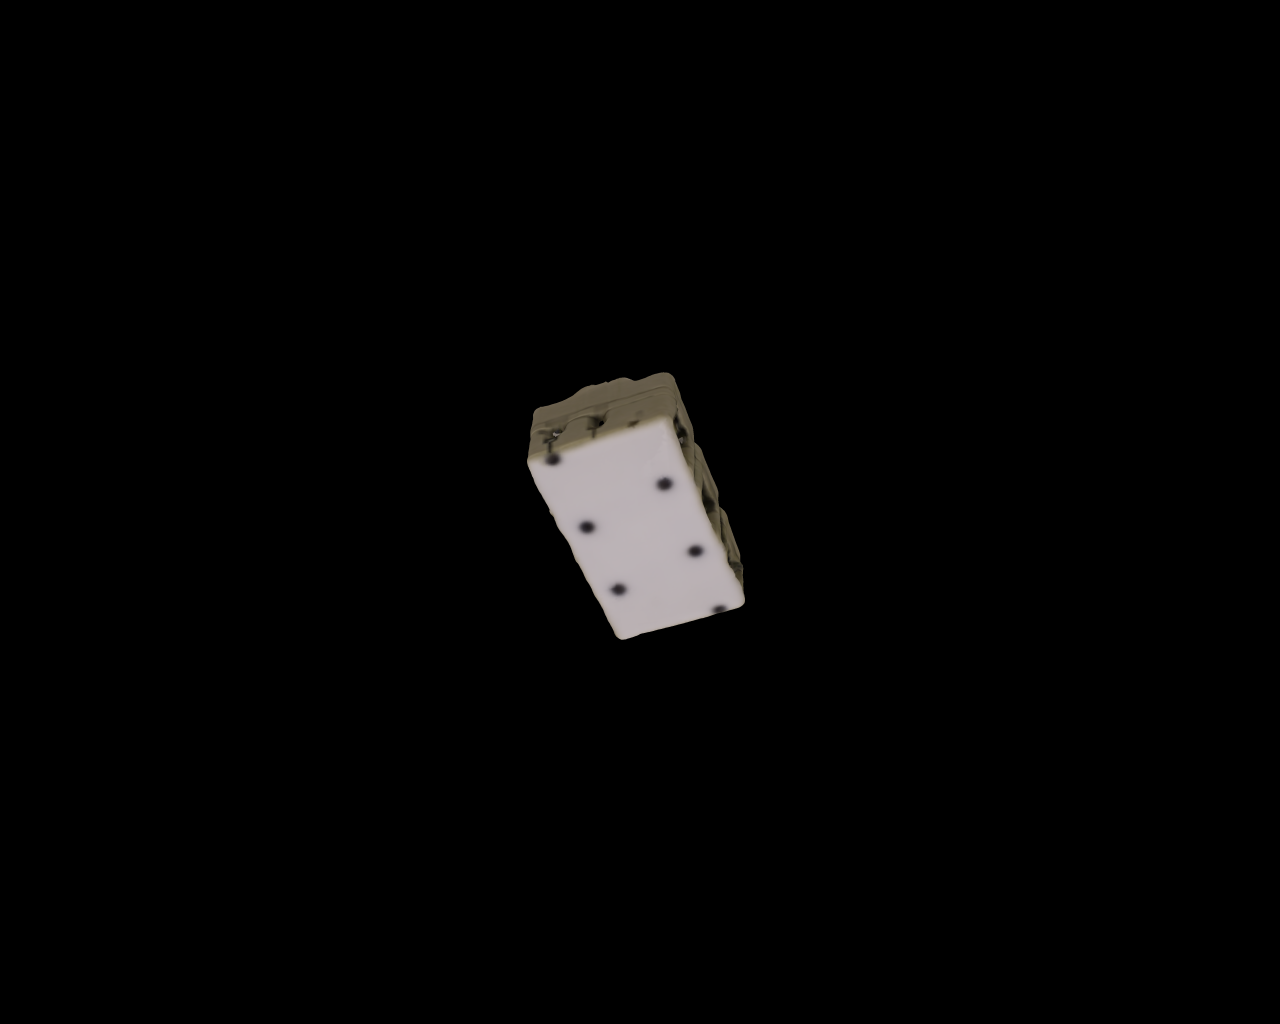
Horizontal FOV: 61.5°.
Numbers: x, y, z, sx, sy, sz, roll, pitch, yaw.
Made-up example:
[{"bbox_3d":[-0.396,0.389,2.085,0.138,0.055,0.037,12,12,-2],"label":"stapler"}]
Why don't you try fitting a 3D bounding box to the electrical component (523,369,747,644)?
[{"bbox_3d":[0.001,-0.003,0.650,0.089,0.150,0.062,-15,36,11],"label":"electrical component"}]
